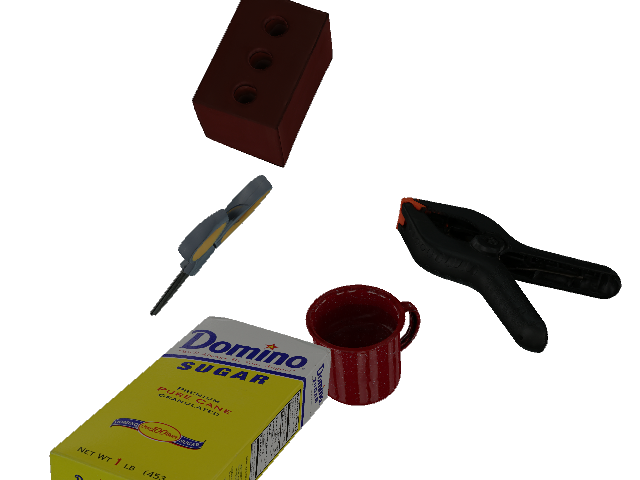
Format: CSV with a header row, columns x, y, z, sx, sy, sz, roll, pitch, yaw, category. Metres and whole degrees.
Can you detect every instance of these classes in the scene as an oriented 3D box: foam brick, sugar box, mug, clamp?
x,y,z,sx,sy,sz,roll,pitch,yaw,category
-0.031,-0.092,0.608,0.053,0.078,0.051,20,-15,9,foam brick
-0.070,0.107,0.636,0.093,0.048,0.176,14,30,20,sugar box
0.045,0.098,1.022,0.117,0.081,0.093,-25,42,-23,mug
0.134,0.014,0.790,0.120,0.039,0.172,-13,41,-41,clamp

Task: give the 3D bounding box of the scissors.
x,y,z,sx,sy,sz,roll,pitch,yaw,category
-0.108,0.020,0.854,0.202,0.016,0.096,-46,-5,32,scissors
